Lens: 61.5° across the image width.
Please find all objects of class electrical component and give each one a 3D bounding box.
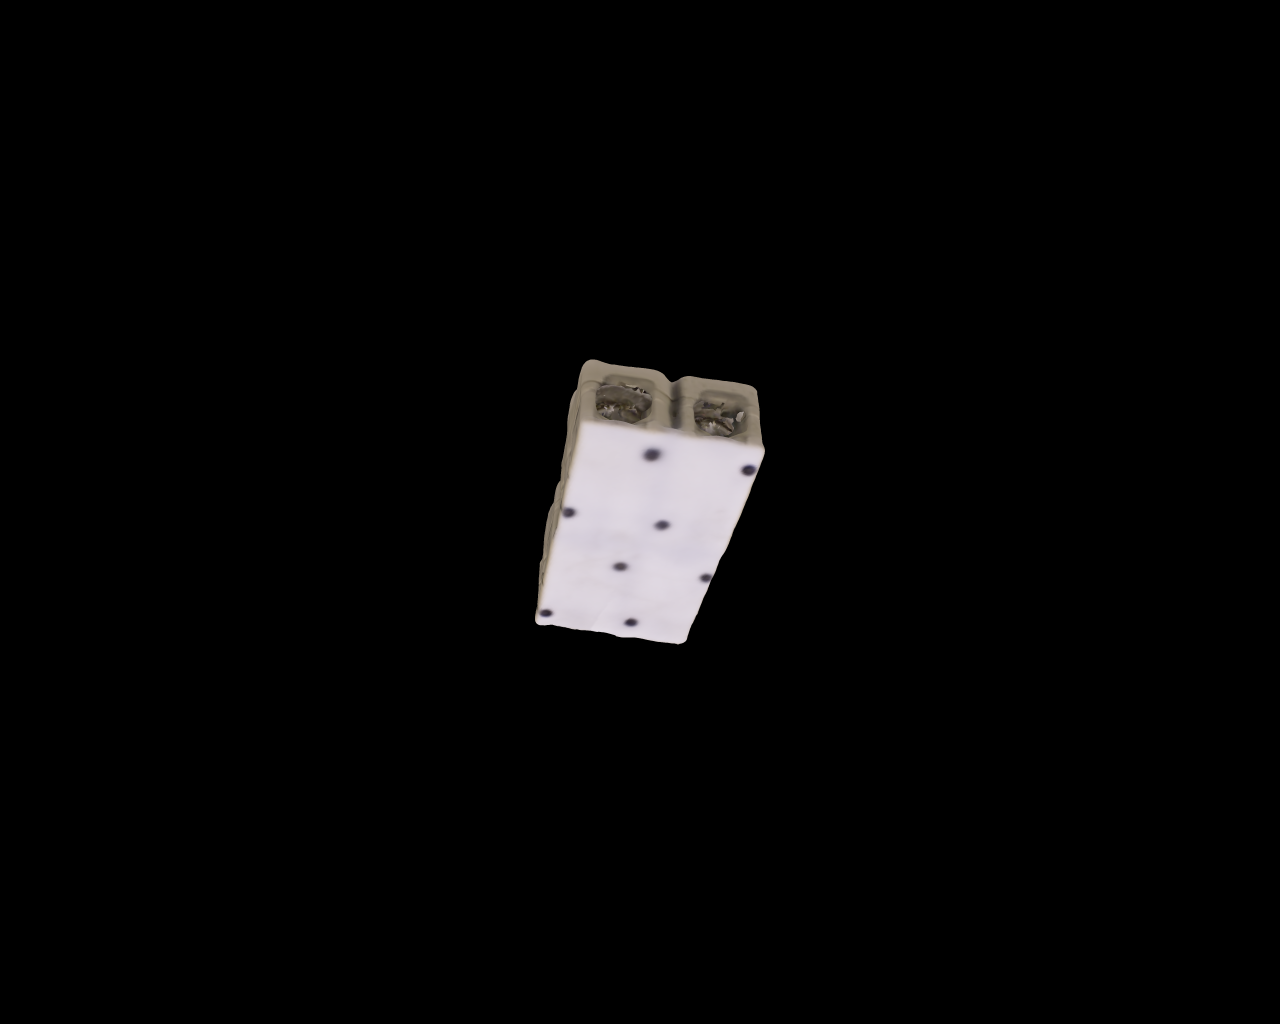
[{"bbox_3d":[0.001,-0.003,0.650,0.105,0.060,0.186,8,-43,-8],"label":"electrical component"}]
